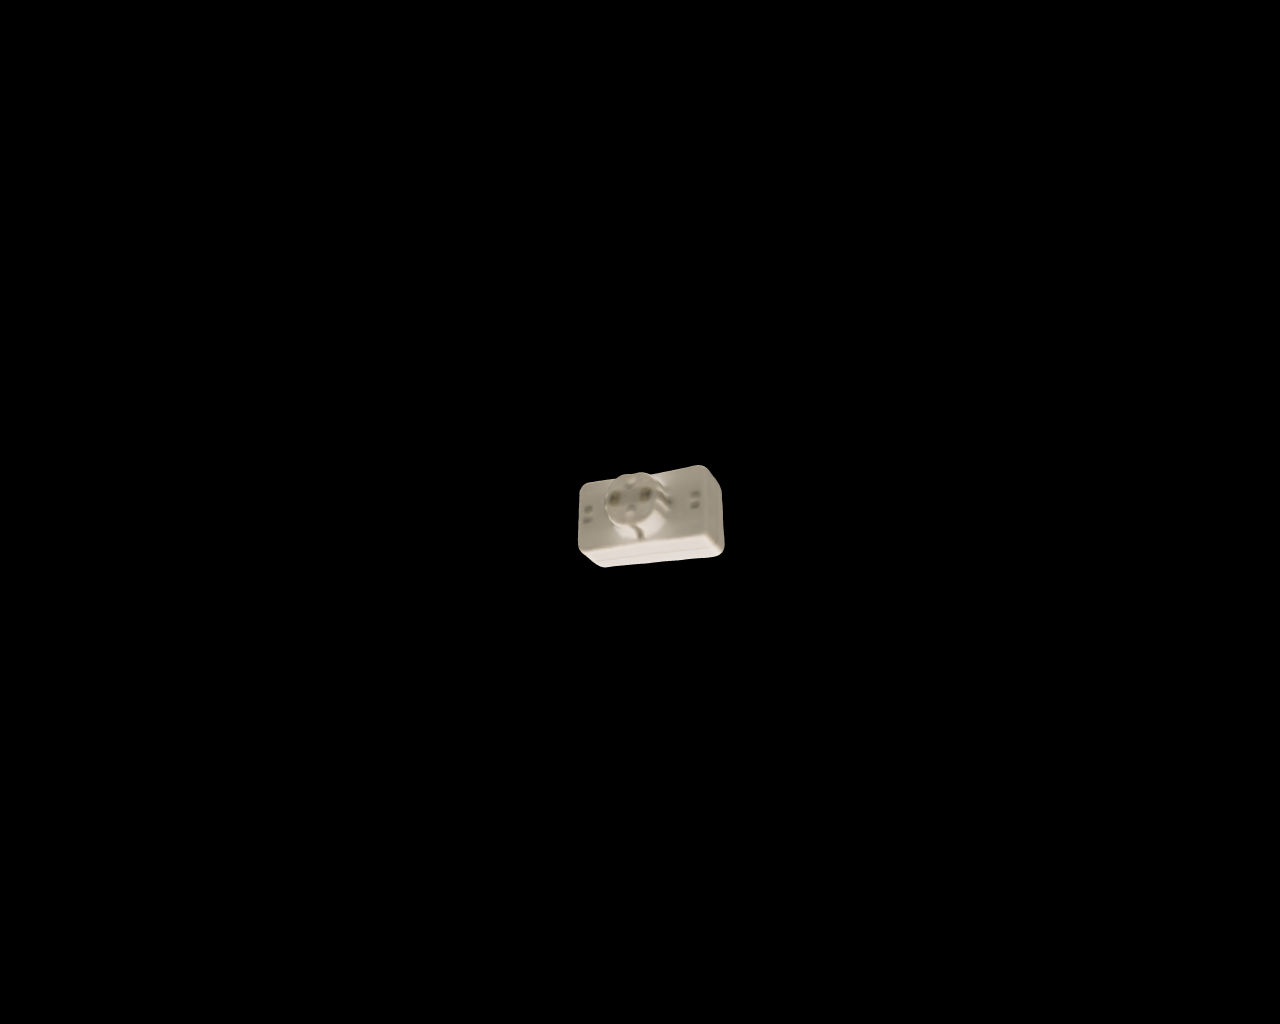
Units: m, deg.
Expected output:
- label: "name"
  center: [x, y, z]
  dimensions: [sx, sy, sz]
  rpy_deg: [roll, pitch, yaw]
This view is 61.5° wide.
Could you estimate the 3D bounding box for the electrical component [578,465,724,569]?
- label: "electrical component"
  center: [0.001, -0.003, 0.650]
  dimensions: [0.083, 0.047, 0.075]
  rpy_deg: [-8, -23, 18]
